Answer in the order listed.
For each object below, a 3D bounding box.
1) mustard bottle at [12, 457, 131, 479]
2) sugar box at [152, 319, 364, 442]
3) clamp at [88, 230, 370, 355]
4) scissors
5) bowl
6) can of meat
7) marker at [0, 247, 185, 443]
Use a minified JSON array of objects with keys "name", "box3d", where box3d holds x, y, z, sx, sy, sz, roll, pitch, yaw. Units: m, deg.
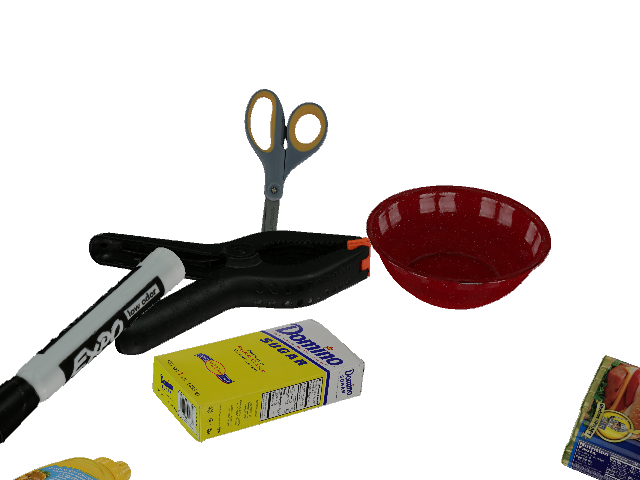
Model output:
[{"name":"mustard bottle","box3d":[-0.218,0.219,0.853,0.096,0.058,0.191,7,15,28]},{"name":"sugar box","box3d":[-0.056,0.125,0.991,0.175,0.048,0.093,-14,32,-31]},{"name":"clamp","box3d":[-0.067,0.020,0.786,0.209,0.036,0.165,-10,27,-22]},{"name":"scissors","box3d":[-0.030,-0.061,1.106,0.096,0.202,0.016,-8,-8,-8]},{"name":"bowl","box3d":[0.119,0.013,0.948,0.162,0.055,0.162,1,33,-1]},{"name":"can of meat","box3d":[0.235,0.140,0.792,0.084,0.057,0.102,20,41,20]},{"name":"marker","box3d":[-0.103,0.044,0.458,0.020,0.020,0.121,0,33,42]}]
